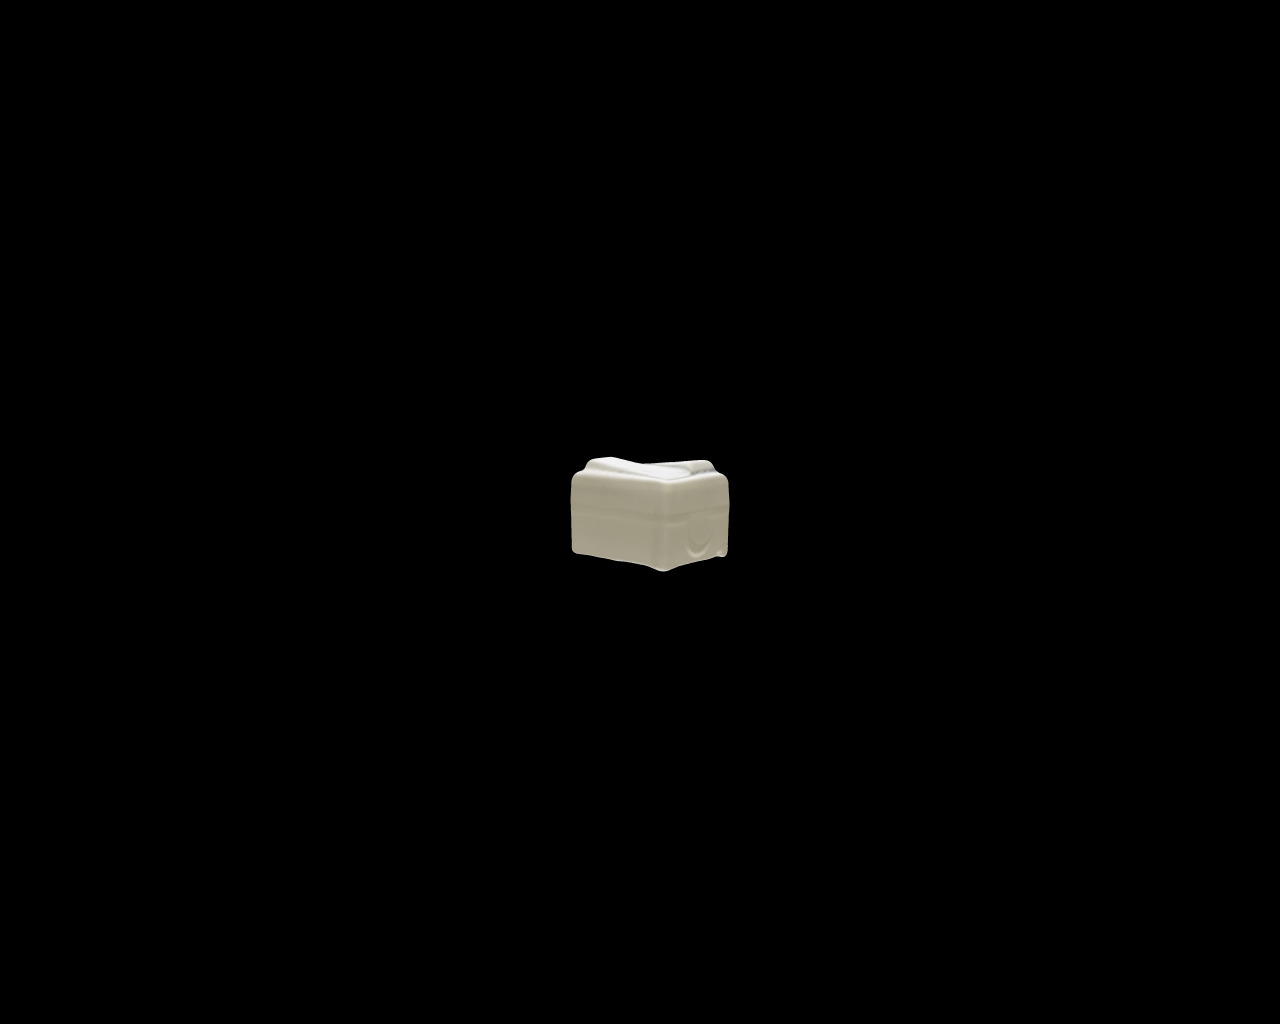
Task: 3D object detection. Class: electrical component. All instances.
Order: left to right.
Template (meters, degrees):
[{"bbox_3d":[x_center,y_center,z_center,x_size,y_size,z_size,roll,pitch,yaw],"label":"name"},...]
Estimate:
[{"bbox_3d":[0.001,-0.003,0.650,0.096,0.061,0.062,8,12,43],"label":"electrical component"}]
